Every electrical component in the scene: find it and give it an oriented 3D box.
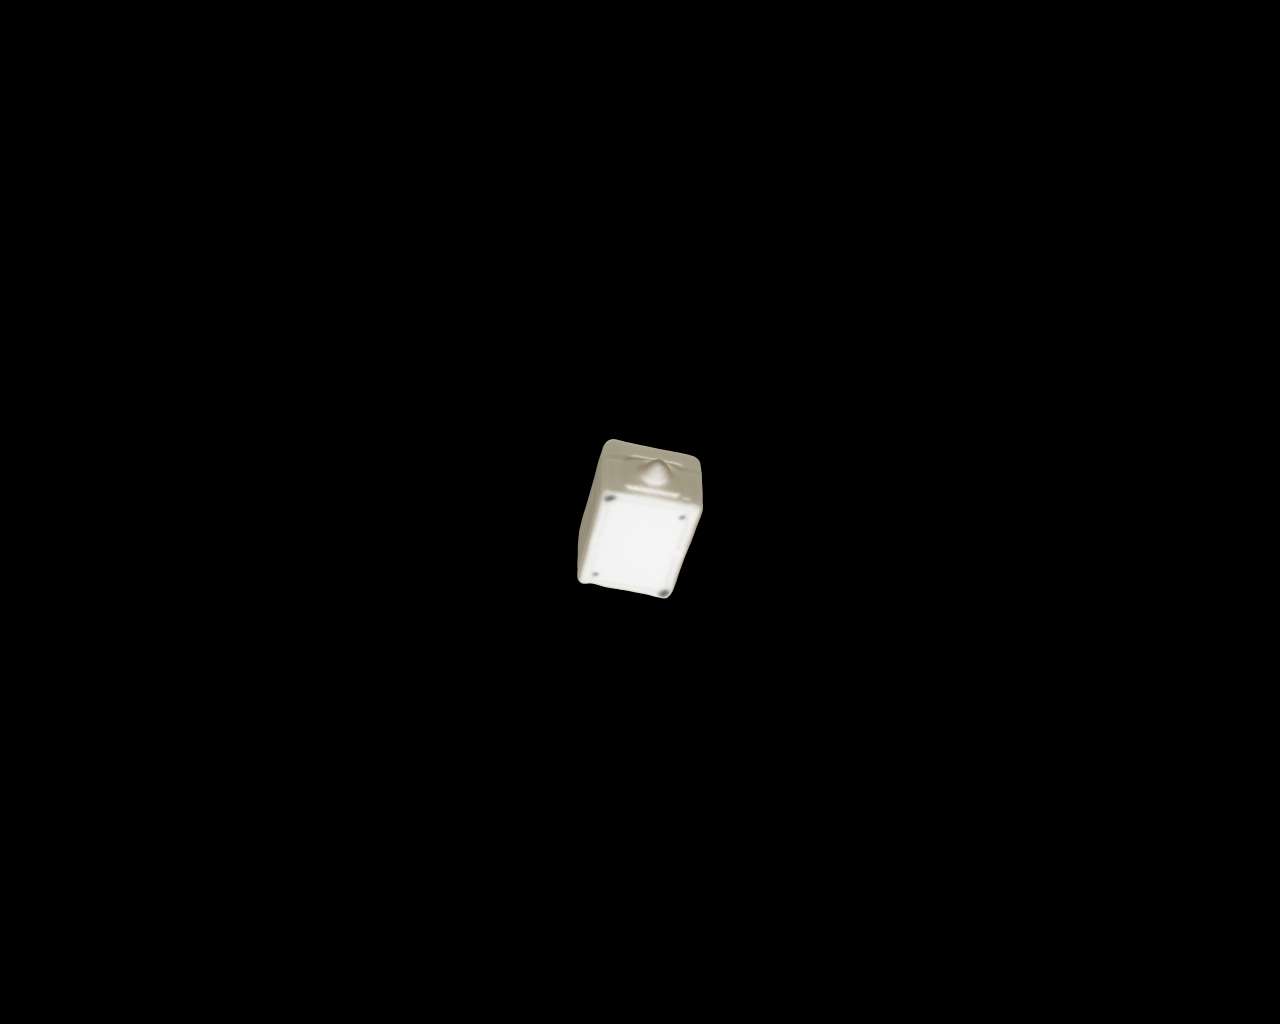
[{"bbox_3d":[0.001,-0.003,0.650,0.062,0.096,0.061,11,40,-9],"label":"electrical component"}]
